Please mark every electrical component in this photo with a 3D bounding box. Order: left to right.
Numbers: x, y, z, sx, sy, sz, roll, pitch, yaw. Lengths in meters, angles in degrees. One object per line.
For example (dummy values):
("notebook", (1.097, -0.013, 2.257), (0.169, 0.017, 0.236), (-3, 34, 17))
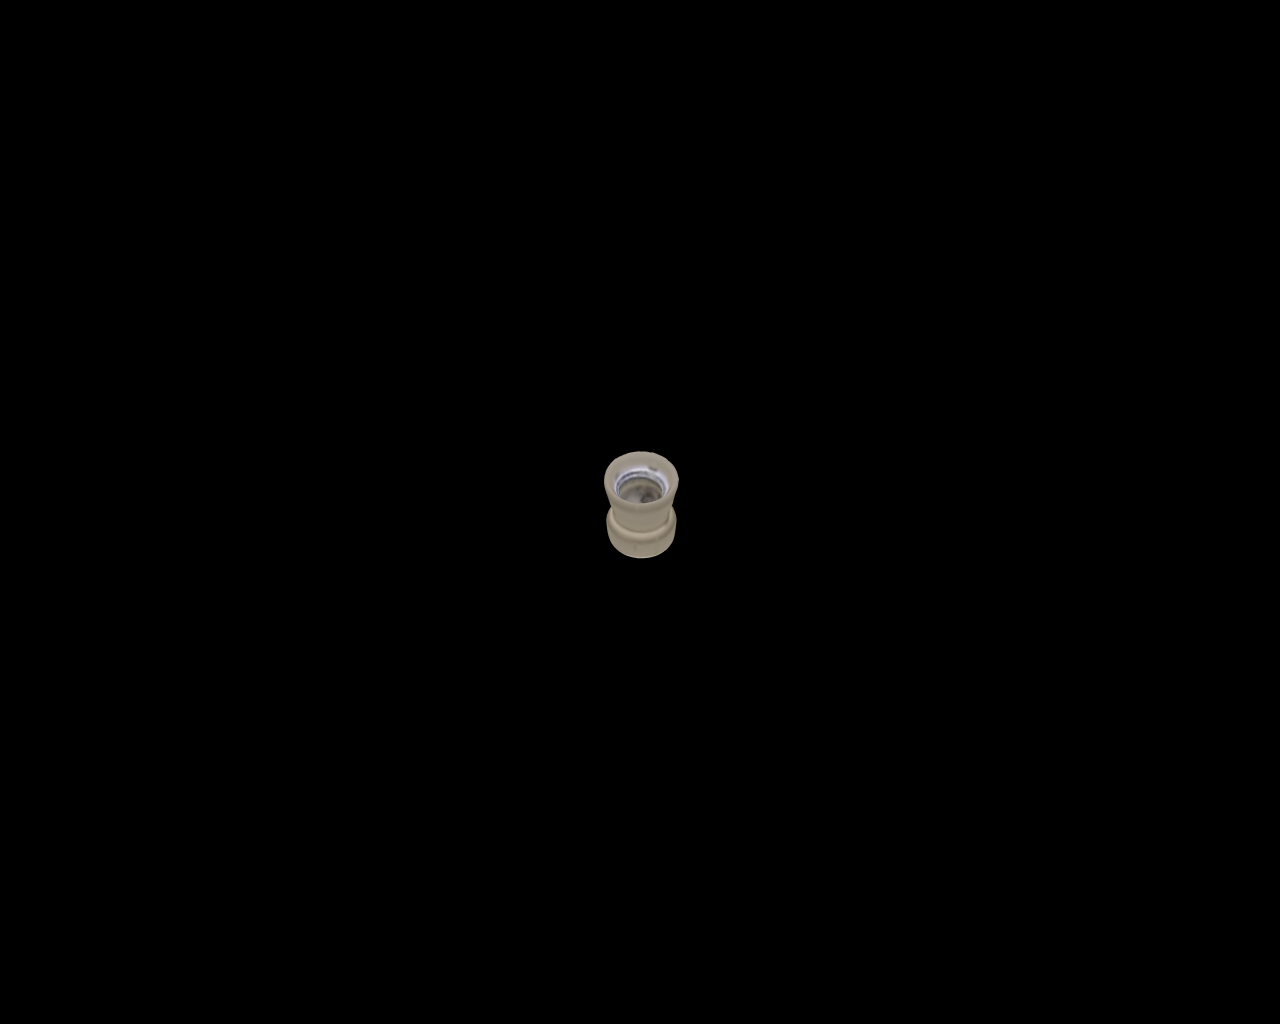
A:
("electrical component", (0.001, -0.003, 0.650), (0.045, 0.045, 0.055), (0, -41, 0))
